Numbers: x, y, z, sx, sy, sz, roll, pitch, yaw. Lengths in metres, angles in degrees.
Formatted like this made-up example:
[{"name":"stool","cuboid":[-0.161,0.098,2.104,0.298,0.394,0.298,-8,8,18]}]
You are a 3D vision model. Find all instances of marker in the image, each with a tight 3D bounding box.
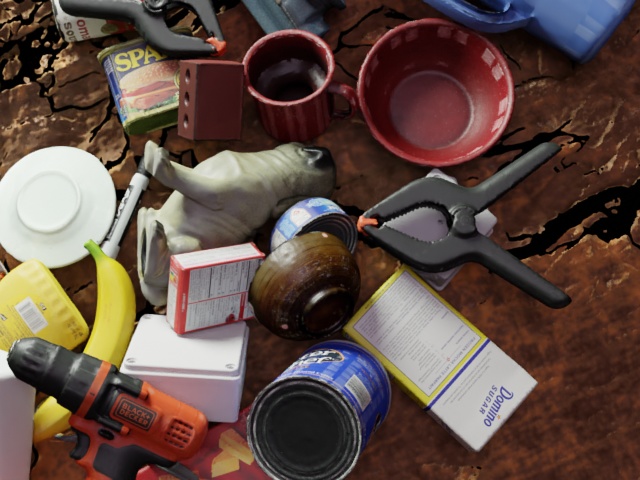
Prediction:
[{"name":"marker","cuboid":[-0.194,-0.036,1.092,0.020,0.020,0.121,21,77,4]}]

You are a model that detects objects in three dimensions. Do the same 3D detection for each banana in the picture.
[{"name":"banana","cuboid":[-0.218,0.102,1.015,0.069,0.037,0.198,16,76,-7]}]

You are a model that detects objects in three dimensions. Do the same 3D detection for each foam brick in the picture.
[{"name":"foam brick","cuboid":[-0.108,-0.139,1.054,0.051,0.053,0.078,-2,102,-24]}]

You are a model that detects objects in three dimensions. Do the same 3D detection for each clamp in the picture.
[{"name":"clamp","cuboid":[-0.173,-0.232,1.069,0.171,0.039,0.120,44,94,2]},{"name":"clamp","cuboid":[0.143,-0.024,1.033,0.210,0.036,0.164,6,76,0]}]

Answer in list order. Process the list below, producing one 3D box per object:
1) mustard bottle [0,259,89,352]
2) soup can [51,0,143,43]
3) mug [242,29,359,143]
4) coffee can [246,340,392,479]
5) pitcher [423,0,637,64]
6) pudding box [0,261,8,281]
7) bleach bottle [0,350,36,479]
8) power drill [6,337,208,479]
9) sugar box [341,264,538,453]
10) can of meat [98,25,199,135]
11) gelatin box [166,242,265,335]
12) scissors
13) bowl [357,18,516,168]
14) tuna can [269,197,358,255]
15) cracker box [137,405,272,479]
[{"name":"mustard bottle","cuboid":[-0.327,0.108,1.034,0.191,0.058,0.096,-35,92,-9]},{"name":"soup can","cuboid":[-0.225,-0.249,1.119,0.102,0.068,0.068,-11,76,-3]},{"name":"mug","cuboid":[-0.016,-0.149,1.080,0.117,0.081,0.093,13,65,13]},{"name":"coffee can","cuboid":[0.003,0.156,0.970,0.103,0.140,0.103,2,98,14]},{"name":"pitcher","cuboid":[0.203,-0.284,1.106,0.243,0.144,0.149,36,113,5]},{"name":"pudding box","cuboid":[-0.377,0.017,1.066,0.090,0.039,0.113,-36,79,-9]},{"name":"bleach bottle","cuboid":[-0.312,0.229,0.975,0.103,0.067,0.251,12,102,35]},{"name":"power drill","cuboid":[-0.213,0.194,0.916,0.184,0.057,0.187,27,89,-8]},{"name":"sugar box","cuboid":[0.115,0.116,1.046,0.176,0.048,0.093,43,80,6]},{"name":"can of meat","cuboid":[-0.168,-0.163,1.106,0.102,0.057,0.084,-18,79,-6]},{"name":"gelatin box","cuboid":[-0.099,0.045,1.013,0.089,0.073,0.030,-11,35,-31]},{"name":"scissors","cuboid":[-0.180,0.166,1.005,0.202,0.016,0.096,8,61,26]},{"name":"bowl","cuboid":[0.117,-0.144,1.104,0.162,0.055,0.162,0,76,-1]},{"name":"tuna can","cuboid":[-0.007,0.001,1.050,0.086,0.086,0.034,-36,48,-9]},{"name":"cracker box","cuboid":[-0.112,0.276,0.989,0.213,0.072,0.164,-30,78,-7]}]
